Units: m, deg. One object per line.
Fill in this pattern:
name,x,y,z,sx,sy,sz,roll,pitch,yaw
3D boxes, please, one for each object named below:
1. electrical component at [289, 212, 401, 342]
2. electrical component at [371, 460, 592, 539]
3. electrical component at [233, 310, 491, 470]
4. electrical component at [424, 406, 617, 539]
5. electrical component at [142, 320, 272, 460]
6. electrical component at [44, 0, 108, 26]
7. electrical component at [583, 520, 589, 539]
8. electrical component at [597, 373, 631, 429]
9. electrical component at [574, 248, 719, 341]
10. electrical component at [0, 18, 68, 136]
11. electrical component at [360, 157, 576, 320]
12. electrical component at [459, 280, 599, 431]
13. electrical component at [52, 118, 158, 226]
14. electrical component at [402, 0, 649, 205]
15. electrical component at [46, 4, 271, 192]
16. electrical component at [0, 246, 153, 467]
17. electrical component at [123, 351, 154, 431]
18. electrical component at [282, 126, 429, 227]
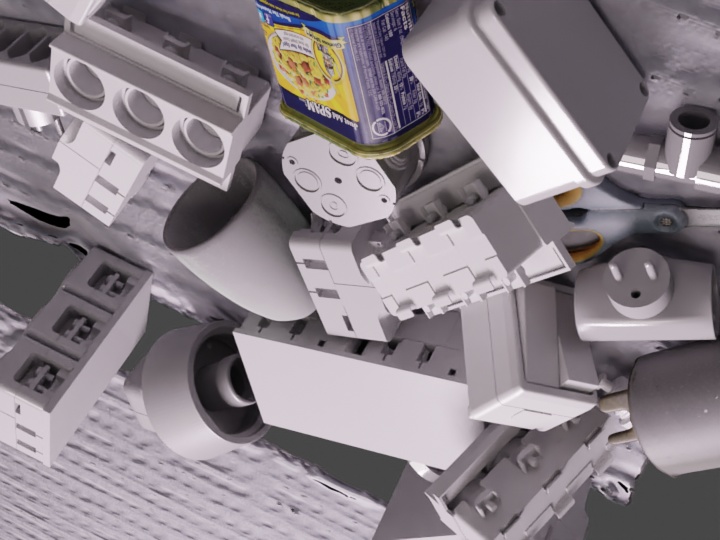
electrical component,0.000,0.000,0.720,0.056,0.050,0.089,5,135,30
electrical component,0.095,0.189,0.832,0.150,0.089,0.061,-18,121,43
electrical component,0.013,0.077,0.788,0.186,0.060,0.105,11,138,22
electrical component,0.112,0.133,0.721,0.063,0.121,0.078,36,162,39
electrical component,-0.110,0.091,0.847,0.060,0.108,0.108,-19,121,36
electrical component,-0.150,-0.185,0.605,0.061,0.061,0.096,39,140,-11
electrical component,0.151,0.218,0.864,0.055,0.047,0.055,17,140,16
electrical component,0.190,0.094,0.710,0.078,0.040,0.040,33,141,-2
electrical component,0.161,0.012,0.615,0.077,0.044,0.079,-2,155,24
electrical component,-0.220,-0.123,0.728,0.083,0.047,0.075,13,138,20
electrical component,0.058,-0.014,0.635,0.078,0.063,0.121,57,148,-6
electrical component,0.106,0.044,0.673,0.062,0.096,0.061,13,148,-27
electrical component,-0.172,-0.082,0.740,0.056,0.050,0.089,36,141,-8
electrical component,0.086,-0.099,0.538,0.057,0.078,0.113,-18,121,46
electrical component,-0.122,-0.111,0.664,0.121,0.063,0.078,26,137,5
electrical component,-0.233,0.065,0.857,0.062,0.150,0.089,26,141,4
electrical component,-0.152,0.108,0.927,0.095,0.053,0.059,13,139,25
electrical component,-0.003,-0.069,0.647,0.080,0.051,0.080,17,140,15
